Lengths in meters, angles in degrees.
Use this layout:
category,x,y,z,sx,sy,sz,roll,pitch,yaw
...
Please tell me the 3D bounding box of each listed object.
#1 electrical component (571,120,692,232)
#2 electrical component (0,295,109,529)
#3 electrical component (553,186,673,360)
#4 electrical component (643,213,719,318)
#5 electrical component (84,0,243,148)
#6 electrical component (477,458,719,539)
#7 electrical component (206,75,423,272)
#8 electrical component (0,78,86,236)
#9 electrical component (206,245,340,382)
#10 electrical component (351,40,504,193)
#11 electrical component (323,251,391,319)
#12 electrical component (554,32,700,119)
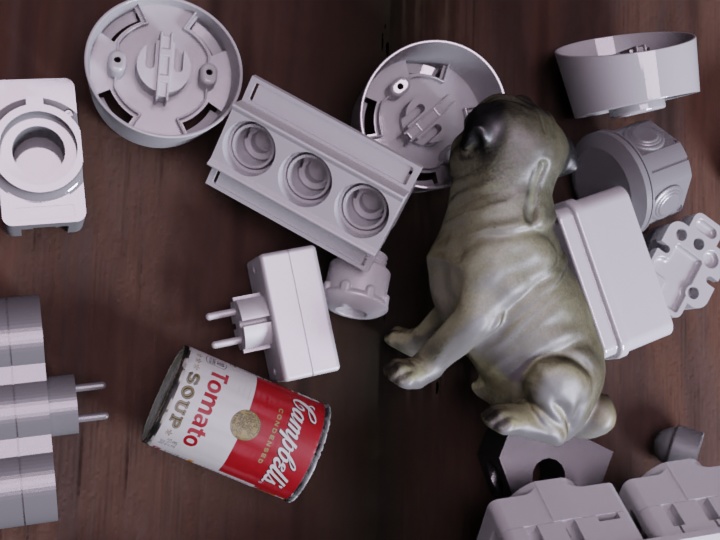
category,x,y,z,sx,sy,sz,roll,pitch,yaw
electrical component,0.195,-0.066,0.777,0.051,0.080,0.080,-20,90,-23
electrical component,-0.192,0.084,0.658,0.074,0.052,0.138,-5,86,-17
electrical component,0.161,0.005,0.760,0.057,0.078,0.113,-19,90,-21
electrical component,0.225,-0.001,0.790,0.058,0.057,0.078,34,76,-11
electrical component,-0.128,-0.127,0.694,0.099,0.064,0.099,2,84,-16
electrical component,0.169,0.191,0.721,0.186,0.105,0.060,-4,41,-17
electrical component,-0.028,-0.064,0.699,0.121,0.063,0.078,29,112,4
electrical component,-0.200,-0.070,0.671,0.050,0.056,0.089,-5,86,-17
electrical component,-0.062,0.033,0.705,0.076,0.047,0.083,-11,87,-18
electrical component,0.045,-0.103,0.743,0.099,0.064,0.099,2,84,-16
electrical component,0.000,0.000,0.730,0.048,0.048,0.062,17,70,-14
electrical component,0.195,-0.144,0.778,0.099,0.099,0.064,-13,94,-18
